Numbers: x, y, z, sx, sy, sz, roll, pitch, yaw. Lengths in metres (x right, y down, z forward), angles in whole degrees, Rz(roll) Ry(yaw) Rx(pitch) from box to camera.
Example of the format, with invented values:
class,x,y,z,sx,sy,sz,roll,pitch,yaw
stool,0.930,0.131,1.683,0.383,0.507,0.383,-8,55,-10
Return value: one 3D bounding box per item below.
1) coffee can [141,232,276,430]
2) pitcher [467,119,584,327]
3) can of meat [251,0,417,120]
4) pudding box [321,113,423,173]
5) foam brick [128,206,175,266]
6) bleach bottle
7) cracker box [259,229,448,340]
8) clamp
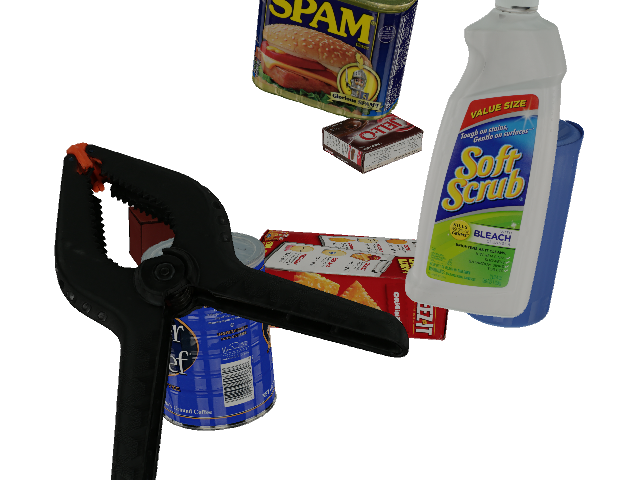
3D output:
class,x,y,z,sx,sy,sz,roll,pitch,yaw
coffee can,-0.093,0.075,0.906,0.103,0.140,0.103,-3,20,1
pitcher,0.218,-0.022,1.239,0.149,0.243,0.145,-1,25,-5
can of meat,0.008,-0.131,0.676,0.102,0.084,0.057,20,38,15
pudding box,0.072,-0.140,1.479,0.113,0.039,0.090,-25,41,-31
foam brick,-0.151,-0.007,1.082,0.078,0.051,0.053,-7,22,-22
bleach bottle,0.126,-0.070,0.808,0.103,0.251,0.068,10,23,15
cracker box,0.030,0.046,1.140,0.214,0.072,0.164,4,15,6
clamp,-0.066,0.023,0.551,0.164,0.210,0.036,-26,-28,-11
